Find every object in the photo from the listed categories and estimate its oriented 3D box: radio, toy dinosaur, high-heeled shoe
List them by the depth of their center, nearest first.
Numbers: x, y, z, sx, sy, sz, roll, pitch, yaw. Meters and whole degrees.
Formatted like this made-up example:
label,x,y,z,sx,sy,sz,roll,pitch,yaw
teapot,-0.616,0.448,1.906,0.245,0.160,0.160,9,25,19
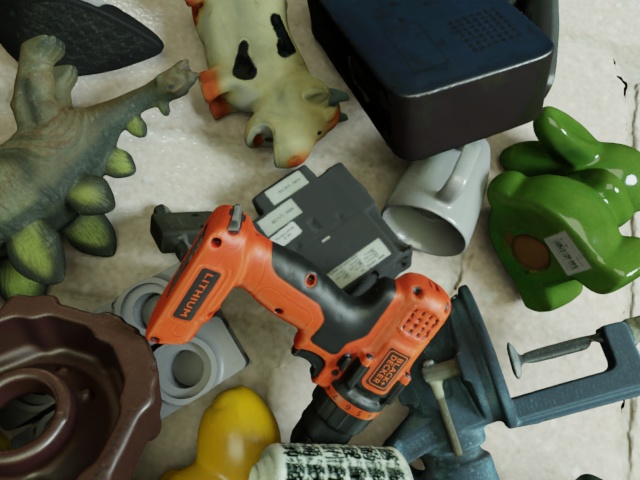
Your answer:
label,x,y,z,sx,sy,sz,roll,pitch,yaw
toy dinosaur,-0.306,-0.022,0.449,0.471,0.105,0.198,-28,86,-3
radio,0.080,-0.178,0.469,0.131,0.073,0.230,-22,53,-5
high-heeled shoe,-0.277,-0.239,0.522,0.249,0.086,0.145,8,47,-19

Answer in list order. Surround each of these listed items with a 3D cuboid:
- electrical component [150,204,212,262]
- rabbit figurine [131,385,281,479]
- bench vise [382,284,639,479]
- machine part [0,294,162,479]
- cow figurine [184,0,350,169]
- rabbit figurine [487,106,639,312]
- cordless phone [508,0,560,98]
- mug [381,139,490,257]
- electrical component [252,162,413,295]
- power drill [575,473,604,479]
label,x,y,z,sx,sy,sz,roll,pitch,yaw
electrical component,-0.115,-0.008,0.478,0.063,0.094,0.021,-6,120,-31
rabbit figurine,-0.085,0.202,0.418,0.162,0.122,0.173,35,61,0
bench vise,0.154,0.126,0.432,0.241,0.128,0.224,-19,66,9
machine part,-0.196,0.120,0.354,0.179,0.056,0.179,4,49,-5
cow figurine,-0.049,-0.158,0.501,0.127,0.085,0.195,-15,80,0
rabbit figurine,0.234,-0.038,0.495,0.170,0.121,0.159,-32,76,-27
cordless phone,0.207,-0.234,0.494,0.089,0.146,0.184,2,77,5
mug,0.113,-0.055,0.482,0.081,0.109,0.107,24,66,8
electrical component,-0.001,-0.001,0.476,0.115,0.058,0.134,-32,67,-10
power drill,0.133,0.270,0.352,0.086,0.207,0.232,38,98,36
